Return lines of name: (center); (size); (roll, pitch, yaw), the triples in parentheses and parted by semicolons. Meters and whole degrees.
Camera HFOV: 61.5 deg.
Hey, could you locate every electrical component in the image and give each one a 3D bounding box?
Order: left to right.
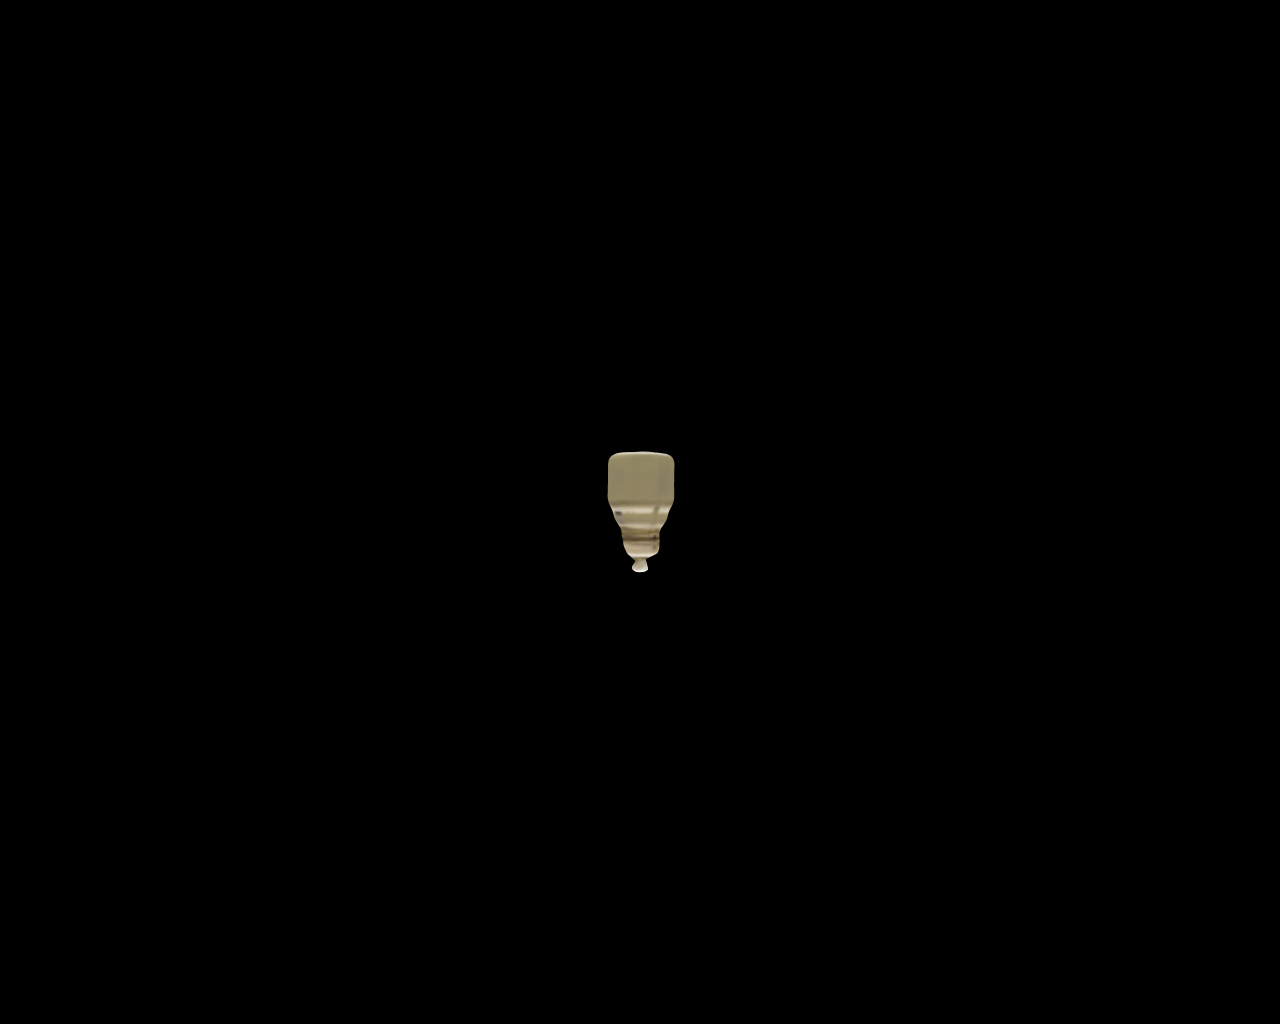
electrical component: (0.001, -0.003, 0.650); (0.040, 0.078, 0.040); (0, 0, 0)
